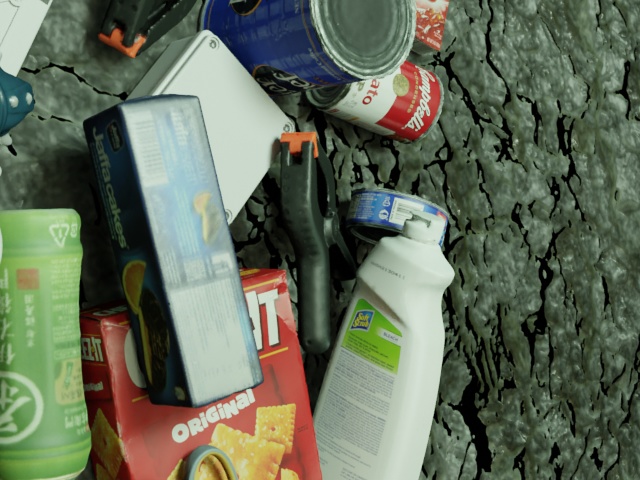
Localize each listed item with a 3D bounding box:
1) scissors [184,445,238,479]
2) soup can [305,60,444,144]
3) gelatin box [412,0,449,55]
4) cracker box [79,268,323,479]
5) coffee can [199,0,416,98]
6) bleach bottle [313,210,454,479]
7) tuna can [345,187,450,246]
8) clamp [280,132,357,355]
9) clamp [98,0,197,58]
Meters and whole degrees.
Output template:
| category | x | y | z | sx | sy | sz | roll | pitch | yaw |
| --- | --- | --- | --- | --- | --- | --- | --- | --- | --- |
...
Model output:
| category | x | y | z | sx | sy | sz | roll | pitch | yaw |
| --- | --- | --- | --- | --- | --- | --- | --- | --- | --- |
| scissors | -0.089 | 0.244 | 0.732 | 0.096 | 0.016 | 0.202 | 0 | 88 | -33 |
| soup can | 0.046 | -0.128 | 0.906 | 0.102 | 0.069 | 0.068 | 17 | 79 | -37 |
| gelatin box | 0.076 | -0.216 | 0.955 | 0.089 | 0.030 | 0.073 | 18 | 78 | -39 |
| cracker box | -0.086 | 0.141 | 0.793 | 0.163 | 0.072 | 0.214 | -15 | 99 | -38 |
| coffee can | -0.012 | -0.164 | 0.811 | 0.102 | 0.141 | 0.103 | 0 | 90 | -40 |
| bleach bottle | 0.057 | 0.102 | 0.846 | 0.067 | 0.103 | 0.251 | -2 | 111 | -55 |
| tuna can | 0.065 | -0.015 | 0.909 | 0.086 | 0.086 | 0.034 | 23 | 76 | -37 |
| clamp | -0.005 | 0.001 | 0.831 | 0.120 | 0.039 | 0.171 | -80 | 158 | -50 |
| clamp | -0.092 | -0.228 | 0.769 | 0.210 | 0.036 | 0.164 | -57 | 166 | -17 |
